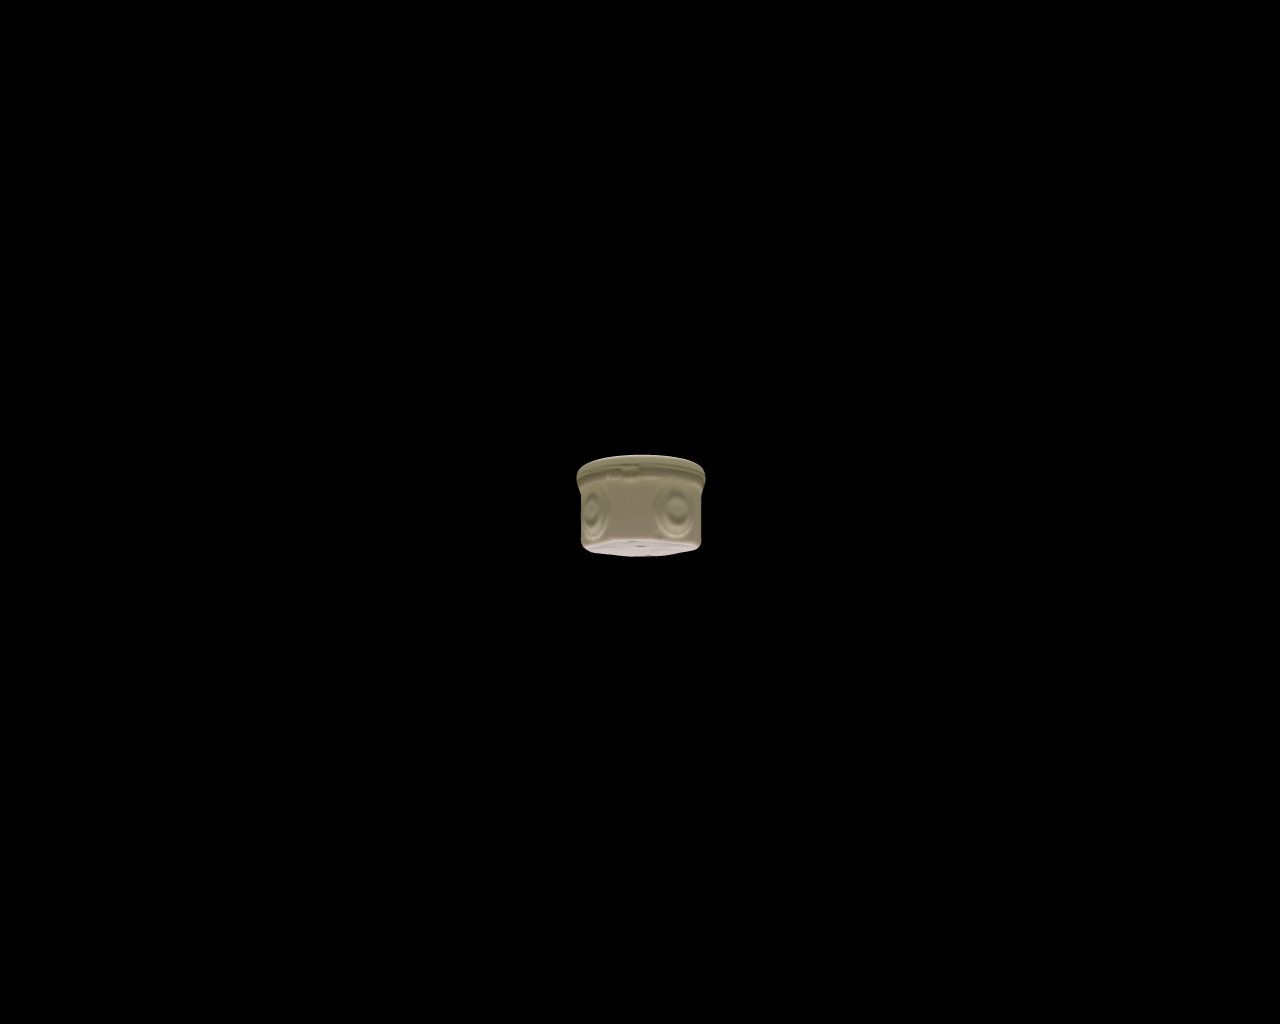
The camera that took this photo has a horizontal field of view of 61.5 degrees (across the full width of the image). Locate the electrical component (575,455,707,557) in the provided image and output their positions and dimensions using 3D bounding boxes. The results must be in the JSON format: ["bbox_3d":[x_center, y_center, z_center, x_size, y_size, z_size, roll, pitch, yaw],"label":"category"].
[{"bbox_3d":[0.001,-0.003,0.650,0.080,0.051,0.080,0,-11,0],"label":"electrical component"}]
